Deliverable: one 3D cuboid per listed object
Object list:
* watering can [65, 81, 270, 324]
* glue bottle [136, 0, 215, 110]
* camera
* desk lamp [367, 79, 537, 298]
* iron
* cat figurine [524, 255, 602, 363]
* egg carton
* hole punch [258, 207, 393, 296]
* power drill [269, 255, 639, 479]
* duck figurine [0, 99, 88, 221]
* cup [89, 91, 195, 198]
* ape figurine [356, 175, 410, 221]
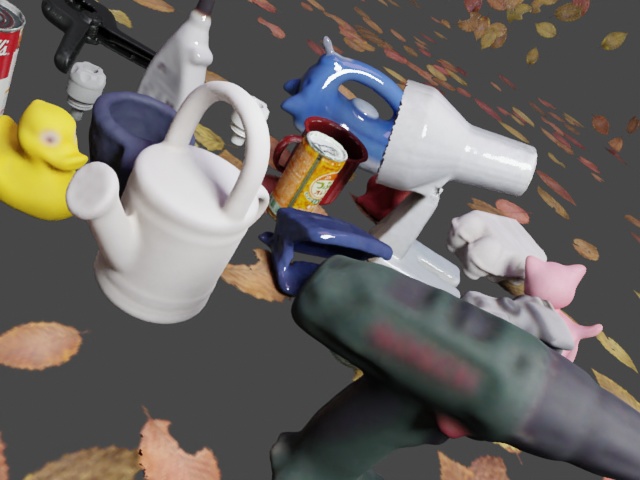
[{"bbox_3d":[-0.103,-0.030,0.442,0.101,0.194,0.173,37,31,5],"label":"watering can"},{"bbox_3d":[-0.154,-0.203,0.649,0.078,0.173,0.037,45,33,17],"label":"glue bottle"},{"bbox_3d":[0.216,0.129,0.614,0.143,0.100,0.136,18,35,-25],"label":"camera"},{"bbox_3d":[0.136,-0.055,0.679,0.203,0.213,0.118,31,31,-6],"label":"desk lamp"},{"bbox_3d":[0.074,-0.197,0.884,0.259,0.141,0.118,23,33,-17],"label":"iron"},{"bbox_3d":[0.303,0.084,0.739,0.067,0.117,0.127,-1,46,-43],"label":"cat figurine"},{"bbox_3d":[0.258,0.014,0.838,0.151,0.069,0.107,8,40,-36],"label":"egg carton"},{"bbox_3d":[0.005,0.002,0.599,0.109,0.091,0.101,13,37,-31],"label":"hole punch"},{"bbox_3d":[0.064,0.123,0.377,0.229,0.208,0.076,36,31,3],"label":"power drill"},{"bbox_3d":[-0.239,-0.079,0.486,0.104,0.086,0.078,40,32,10],"label":"duck figurine"},{"bbox_3d":[-0.173,-0.067,0.523,0.092,0.095,0.117,20,34,-22],"label":"cup"},{"bbox_3d":[0.106,-0.067,0.785,0.076,0.092,0.077,19,35,-24],"label":"ape figurine"}]
